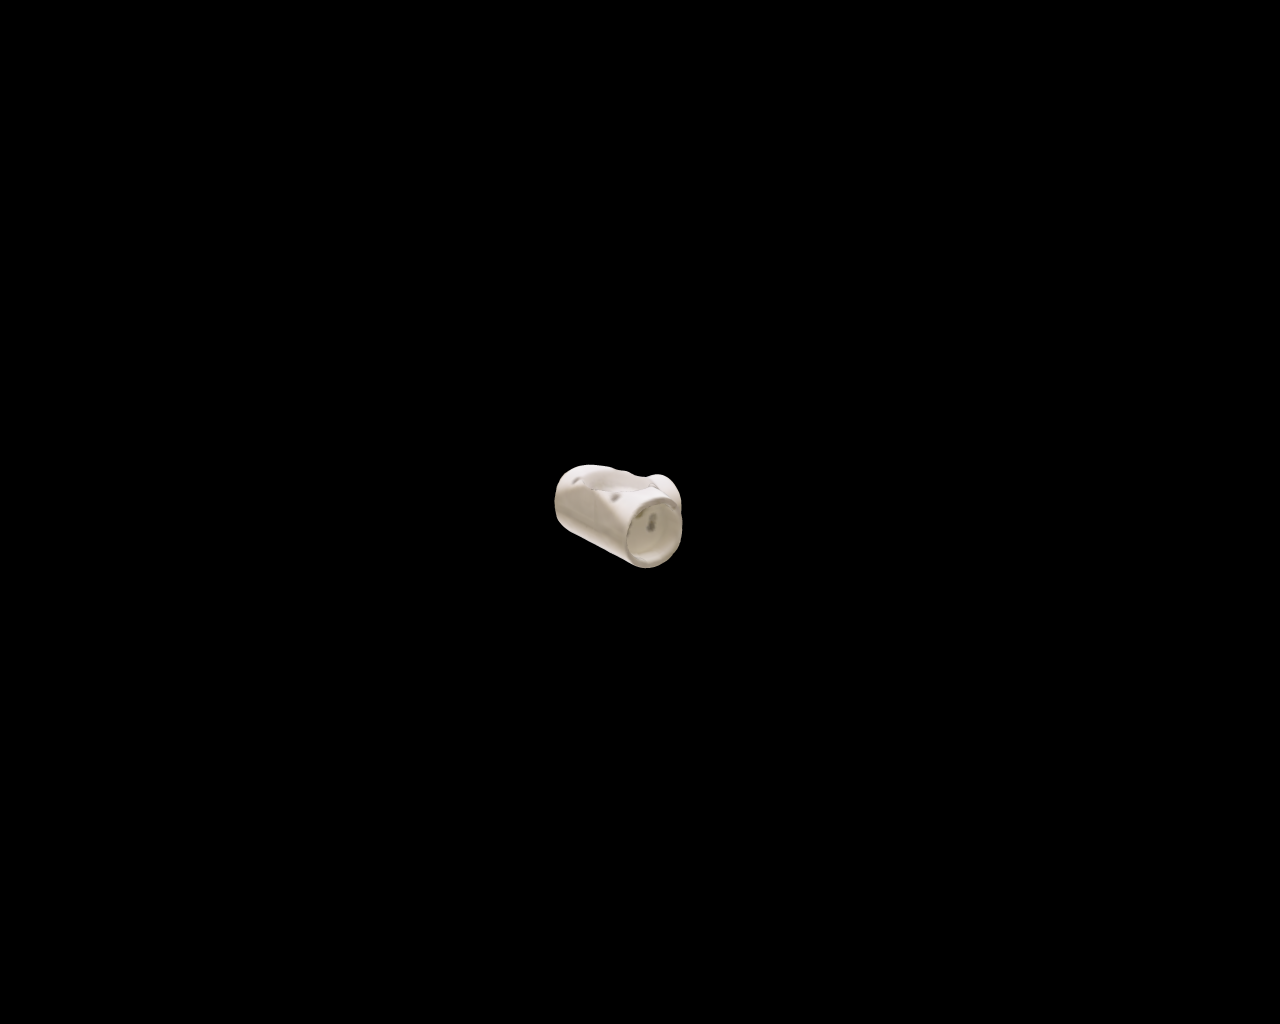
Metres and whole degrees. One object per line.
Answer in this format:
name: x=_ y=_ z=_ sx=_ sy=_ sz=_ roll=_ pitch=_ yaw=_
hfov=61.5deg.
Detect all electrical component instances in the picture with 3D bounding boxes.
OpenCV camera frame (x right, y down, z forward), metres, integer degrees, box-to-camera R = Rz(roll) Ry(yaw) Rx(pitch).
electrical component: x=0.001 y=-0.003 z=0.650 sx=0.079 sy=0.044 sz=0.077 roll=-14 pitch=24 yaw=-33
